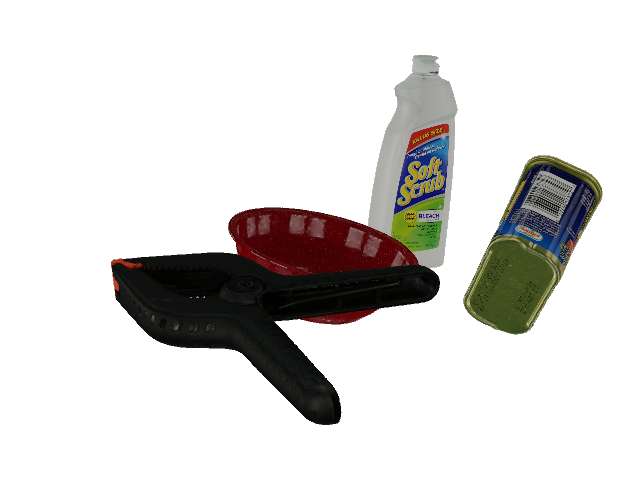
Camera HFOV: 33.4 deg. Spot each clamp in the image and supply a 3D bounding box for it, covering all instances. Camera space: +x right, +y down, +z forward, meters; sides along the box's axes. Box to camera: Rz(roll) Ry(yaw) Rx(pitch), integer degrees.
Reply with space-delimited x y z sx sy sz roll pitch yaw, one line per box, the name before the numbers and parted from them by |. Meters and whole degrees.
clamp | -0.037 0.040 0.678 0.210 0.036 0.164 15 30 30

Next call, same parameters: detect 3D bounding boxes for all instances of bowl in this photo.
bowl | -0.002 0.026 0.887 0.162 0.055 0.162 11 18 -4

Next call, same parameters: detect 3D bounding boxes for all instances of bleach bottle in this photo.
bleach bottle | 0.107 -0.092 1.266 0.102 0.251 0.068 -3 19 -18

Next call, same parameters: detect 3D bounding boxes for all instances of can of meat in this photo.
can of meat | 0.146 0.006 0.744 0.057 0.083 0.102 27 -37 10
